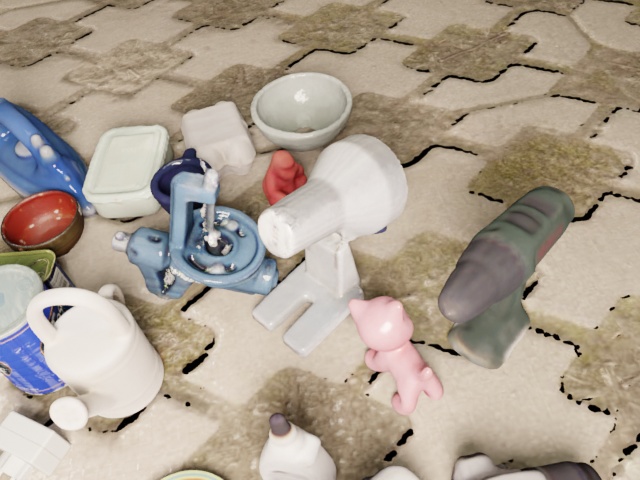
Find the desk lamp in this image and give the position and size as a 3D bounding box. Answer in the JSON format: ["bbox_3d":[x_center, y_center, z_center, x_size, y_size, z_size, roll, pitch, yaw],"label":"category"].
[{"bbox_3d":[0.006,0.002,0.692,0.117,0.214,0.203,32,61,28],"label":"desk lamp"}]

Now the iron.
[{"bbox_3d":[-0.452,-0.145,0.909,0.257,0.142,0.119,33,62,28],"label":"iron"}]

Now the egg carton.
[{"bbox_3d":[-0.166,-0.162,0.937,0.107,0.069,0.150,-19,52,-9],"label":"egg carton"}]

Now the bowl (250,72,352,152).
[{"bbox_3d":[-0.027,-0.200,0.949,0.167,0.075,0.167,-3,51,4],"label":"bowl"}]

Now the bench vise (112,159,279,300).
[{"bbox_3d":[-0.166,0.001,0.708,0.207,0.220,0.121,-11,51,-2],"label":"bench vise"}]

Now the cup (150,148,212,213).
[{"bbox_3d":[-0.191,-0.069,0.849,0.091,0.095,0.117,-3,51,4],"label":"cup"}]

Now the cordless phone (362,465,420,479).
[{"bbox_3d":[0.046,0.259,0.498,0.094,0.185,0.148,32,61,28],"label":"cordless phone"}]

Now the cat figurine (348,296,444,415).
[{"bbox_3d":[0.087,0.118,0.651,0.067,0.118,0.127,-28,53,-15],"label":"cat figurine"}]

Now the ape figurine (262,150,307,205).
[{"bbox_3d":[-0.053,-0.093,0.854,0.076,0.092,0.078,34,62,29],"label":"ape figurine"}]

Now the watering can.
[{"bbox_3d":[-0.250,0.122,0.637,0.101,0.194,0.172,-21,52,-10],"label":"watering can"}]

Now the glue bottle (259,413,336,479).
[{"bbox_3d":[-0.027,0.207,0.557,0.078,0.173,0.037,7,52,12],"label":"glue bottle"}]

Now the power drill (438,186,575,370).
[{"bbox_3d":[0.198,0.052,0.633,0.075,0.209,0.230,30,60,27],"label":"power drill"}]

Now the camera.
[{"bbox_3d":[0.203,0.264,0.531,0.137,0.101,0.143,-11,51,-2],"label":"camera"}]

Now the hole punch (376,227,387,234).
[{"bbox_3d":[0.042,-0.062,0.819,0.101,0.091,0.108,-9,51,-1],"label":"hole punch"}]
